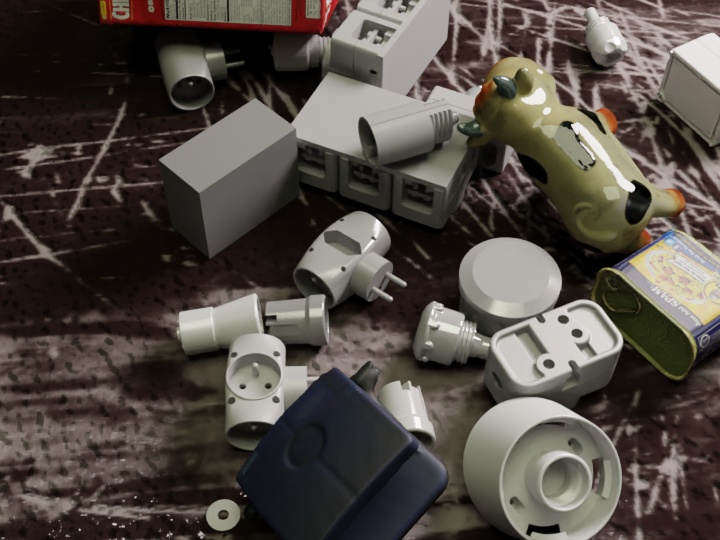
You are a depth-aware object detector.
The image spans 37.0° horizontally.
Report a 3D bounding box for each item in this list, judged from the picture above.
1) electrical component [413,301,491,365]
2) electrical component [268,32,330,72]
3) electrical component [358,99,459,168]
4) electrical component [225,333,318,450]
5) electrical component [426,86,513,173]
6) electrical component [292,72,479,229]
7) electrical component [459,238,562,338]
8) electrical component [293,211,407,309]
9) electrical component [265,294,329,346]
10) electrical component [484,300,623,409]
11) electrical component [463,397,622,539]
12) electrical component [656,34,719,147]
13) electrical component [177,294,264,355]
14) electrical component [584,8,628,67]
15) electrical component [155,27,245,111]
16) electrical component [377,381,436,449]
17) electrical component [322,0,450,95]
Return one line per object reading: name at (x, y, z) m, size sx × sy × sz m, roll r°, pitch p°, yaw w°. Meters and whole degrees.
electrical component at (0.074, 0.054, 0.835) m, size 0.062 × 0.048 × 0.048 m, roll 16°, pitch 53°, yaw 3°
electrical component at (-0.051, -0.214, 1.050) m, size 0.078 × 0.040 × 0.040 m, roll -1°, pitch 51°, yaw -1°
electrical component at (0.044, -0.116, 0.889) m, size 0.081 × 0.043 × 0.043 m, roll -18°, pitch 54°, yaw -15°
electrical component at (-0.060, 0.090, 0.804) m, size 0.079 × 0.044 × 0.077 m, roll -1°, pitch 51°, yaw -2°
electrical component at (0.107, -0.141, 0.988) m, size 0.083 × 0.047 × 0.075 m, roll 20°, pitch 57°, yaw 15°
electrical component at (0.021, -0.104, 0.948) m, size 0.150 × 0.061 × 0.089 m, roll 20°, pitch 54°, yaw 15°
electrical component at (0.118, 0.018, 0.859) m, size 0.080 × 0.051 × 0.080 m, roll 0°, pitch 51°, yaw 0°
electrical component at (0.000, 0.000, 0.877) m, size 0.079 × 0.043 × 0.077 m, roll 31°, pitch 57°, yaw 22°
electrical component at (-0.049, 0.041, 0.848) m, size 0.046 × 0.040 × 0.040 m, roll -4°, pitch 51°, yaw 3°
electrical component at (0.144, 0.071, 0.812) m, size 0.095 × 0.059 × 0.053 m, roll -20°, pitch 54°, yaw -16°
electrical component at (0.127, 0.140, 0.744) m, size 0.099 × 0.064 × 0.099 m, roll 0°, pitch 90°, yaw -15°
electrical component at (0.335, -0.166, 1.001) m, size 0.061 × 0.061 × 0.096 m, roll -25°, pitch 56°, yaw -19°
electrical component at (-0.110, 0.045, 0.843) m, size 0.065 × 0.044 × 0.044 m, roll -9°, pitch 52°, yaw -2°
electrical component at (0.239, -0.234, 1.067) m, size 0.035 × 0.035 × 0.061 m, roll -14°, pitch 64°, yaw -11°
electrical component at (-0.151, -0.198, 1.034) m, size 0.079 × 0.043 × 0.077 m, roll -13°, pitch 53°, yaw -11°
electrical component at (0.032, 0.110, 0.793) m, size 0.040 × 0.040 × 0.046 m, roll -5°, pitch 47°, yaw -5°
electrical component at (0.027, -0.221, 1.024) m, size 0.062 × 0.089 × 0.150 m, roll 22°, pitch 55°, yaw 16°
